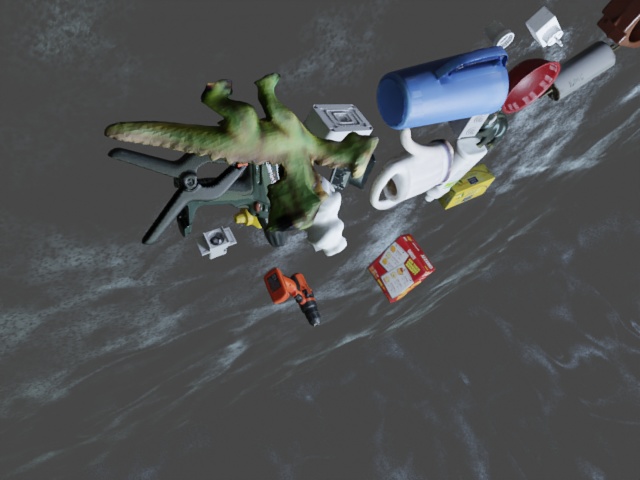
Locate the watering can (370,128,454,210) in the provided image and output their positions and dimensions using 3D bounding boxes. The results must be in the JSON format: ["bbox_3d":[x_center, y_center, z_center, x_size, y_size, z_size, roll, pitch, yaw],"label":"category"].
[{"bbox_3d":[0.234,-0.186,1.261,0.226,0.105,0.340,-24,158,-20],"label":"watering can"}]

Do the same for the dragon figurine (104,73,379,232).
[{"bbox_3d":[-0.087,-0.122,0.796,0.414,0.246,0.120,-21,160,-29],"label":"dragon figurine"}]

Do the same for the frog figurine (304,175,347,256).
[{"bbox_3d":[0.003,-0.053,1.056,0.134,0.159,0.125,-50,-178,46],"label":"frog figurine"}]
